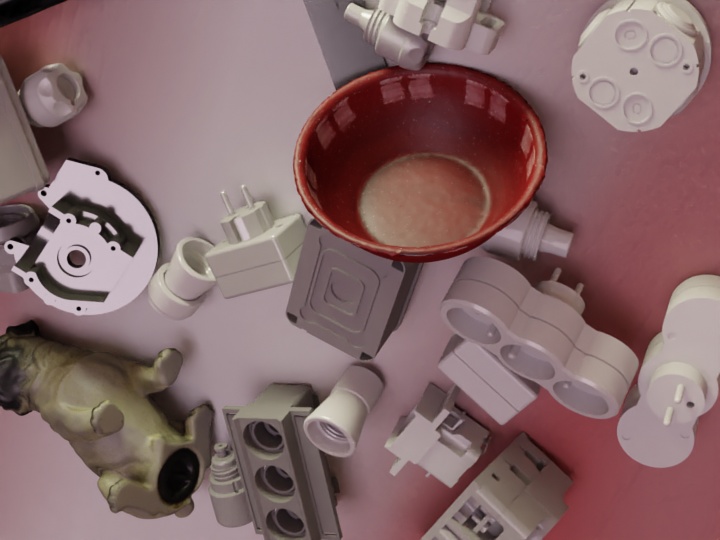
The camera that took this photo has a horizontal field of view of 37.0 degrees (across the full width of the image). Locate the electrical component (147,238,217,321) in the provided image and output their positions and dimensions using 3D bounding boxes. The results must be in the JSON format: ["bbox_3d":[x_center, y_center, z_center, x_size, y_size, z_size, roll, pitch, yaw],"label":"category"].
[{"bbox_3d":[-0.138,0.008,0.853,0.045,0.045,0.055,43,123,-1],"label":"electrical component"}]

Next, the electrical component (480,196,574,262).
[{"bbox_3d":[0.113,-0.026,0.729,0.062,0.043,0.043,19,120,12],"label":"electrical component"}]

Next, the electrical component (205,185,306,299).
[{"bbox_3d":[-0.081,-0.027,0.810,0.066,0.047,0.076,-14,108,28],"label":"electrical component"}]

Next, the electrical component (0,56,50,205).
[{"bbox_3d":[-0.303,-0.107,0.838,0.109,0.056,0.108,8,121,52],"label":"electrical component"}]

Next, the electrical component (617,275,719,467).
[{"bbox_3d":[0.212,0.077,0.717,0.052,0.073,0.138,22,121,13],"label":"electrical component"}]

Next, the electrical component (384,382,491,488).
[{"bbox_3d":[0.062,0.129,0.828,0.064,0.042,0.081,35,123,0],"label":"electrical component"}]

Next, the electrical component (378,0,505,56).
[{"bbox_3d":[0.057,-0.178,0.672,0.078,0.058,0.057,26,124,10],"label":"electrical component"}]

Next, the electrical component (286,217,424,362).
[{"bbox_3d":[0.000,0.000,0.770,0.078,0.057,0.113,27,135,10],"label":"electrical component"}]

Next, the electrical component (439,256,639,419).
[{"bbox_3d":[0.127,0.032,0.722,0.138,0.073,0.052,34,154,-5],"label":"electrical component"}]

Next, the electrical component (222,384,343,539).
[{"bbox_3d":[-0.058,0.159,0.880,0.079,0.063,0.121,-2,113,24],"label":"electrical component"}]

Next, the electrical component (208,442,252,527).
[{"bbox_3d":[-0.112,0.185,0.930,0.040,0.040,0.078,-2,113,24],"label":"electrical component"}]

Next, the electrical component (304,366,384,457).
[{"bbox_3d":[-0.009,0.106,0.832,0.044,0.065,0.044,19,138,18],"label":"electrical component"}]

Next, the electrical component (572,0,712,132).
[{"bbox_3d":[0.170,-0.126,0.651,0.080,0.051,0.080,10,117,19],"label":"electrical component"}]

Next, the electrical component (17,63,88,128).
[{"bbox_3d":[-0.246,-0.131,0.834,0.062,0.043,0.043,-19,105,34],"label":"electrical component"}]

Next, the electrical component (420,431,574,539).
[{"bbox_3d":[0.089,0.207,0.819,0.062,0.089,0.150,43,124,13],"label":"electrical component"}]

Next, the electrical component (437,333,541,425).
[{"bbox_3d":[0.108,0.058,0.771,0.066,0.047,0.076,42,121,-4],"label":"electrical component"}]

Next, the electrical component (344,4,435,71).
[{"bbox_3d":[0.019,-0.158,0.710,0.061,0.035,0.035,28,122,8],"label":"electrical component"}]

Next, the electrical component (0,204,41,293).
[{"bbox_3d":[-0.294,-0.019,0.901,0.078,0.058,0.057,6,119,21],"label":"electrical component"}]
